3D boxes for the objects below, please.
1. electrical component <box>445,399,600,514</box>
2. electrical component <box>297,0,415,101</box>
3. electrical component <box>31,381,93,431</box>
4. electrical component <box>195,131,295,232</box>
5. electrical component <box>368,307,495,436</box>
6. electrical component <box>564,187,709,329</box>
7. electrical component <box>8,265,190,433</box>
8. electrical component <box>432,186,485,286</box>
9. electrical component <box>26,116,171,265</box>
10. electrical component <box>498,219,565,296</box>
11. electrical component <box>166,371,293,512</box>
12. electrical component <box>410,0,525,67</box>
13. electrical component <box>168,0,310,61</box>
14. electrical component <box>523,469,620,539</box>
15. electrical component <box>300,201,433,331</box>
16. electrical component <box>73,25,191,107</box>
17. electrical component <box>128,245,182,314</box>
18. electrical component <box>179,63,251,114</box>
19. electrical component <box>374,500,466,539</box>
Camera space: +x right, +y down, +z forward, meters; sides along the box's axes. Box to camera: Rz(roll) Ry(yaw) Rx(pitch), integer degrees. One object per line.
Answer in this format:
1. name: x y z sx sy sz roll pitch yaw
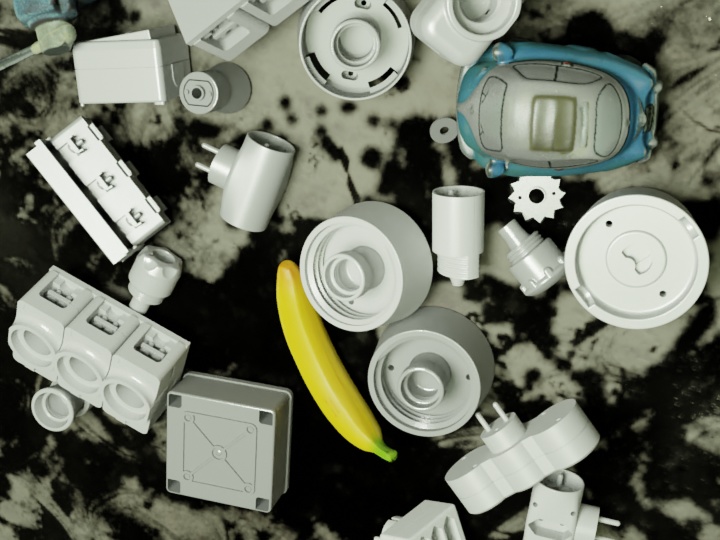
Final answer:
1. electrical component: 0.130 0.149 0.934 0.138 0.052 0.073 -34 95 23
2. electrical component: -0.004 -0.187 0.874 0.099 0.064 0.099 1 110 2
3. electrical component: -0.285 0.125 1.045 0.045 0.055 0.045 5 108 15
4. electrical component: -0.105 -0.084 0.933 0.079 0.044 0.077 26 112 7
5. electrical component: 0.059 0.092 0.932 0.108 0.060 0.108 5 108 15
6. electrical component: 0.219 -0.014 0.852 0.108 0.060 0.108 5 108 15
7. electrical component: -0.244 0.078 0.999 0.150 0.061 0.089 29 135 6
8. electrical component: 0.082 -0.026 0.897 0.043 0.043 0.081 4 108 15
9. electrical component: -0.230 -0.073 0.961 0.063 0.078 0.121 -38 94 1
10. electrical component: 0.140 -0.013 0.885 0.048 0.048 0.062 -40 87 23
11. electrical component: -0.122 0.160 1.009 0.109 0.056 0.108 9 109 13
12. electrical component: 0.087 -0.204 0.815 0.054 0.059 0.095 36 99 -17
13. electrical component: -0.079 -0.247 0.854 0.150 0.062 0.089 -32 69 22
14. electrical component: 0.187 0.222 0.946 0.079 0.043 0.077 11 110 12
15. electrical component: 0.000 0.000 0.907 0.108 0.060 0.108 8 107 28
16. electrical component: -0.200 -0.176 0.922 0.096 0.061 0.061 1 107 16
17. electrical component: -0.193 0.012 0.989 0.043 0.043 0.062 33 114 4
18. electrical component: -0.124 -0.151 0.904 0.044 0.065 0.044 4 104 15
19. electrical component: 0.046 0.247 0.987 0.077 0.066 0.047 -4 108 48
